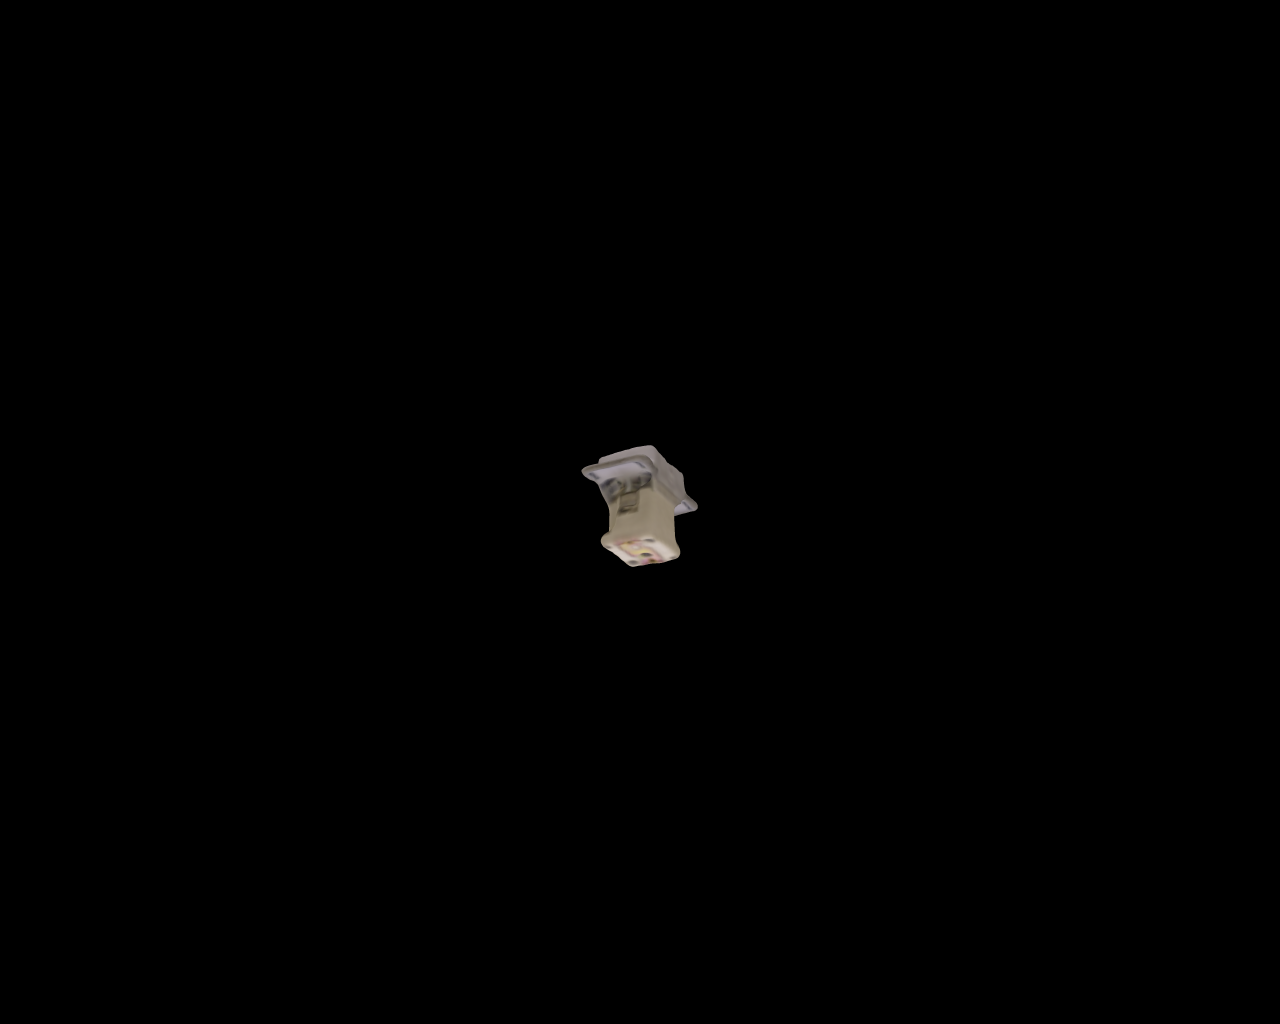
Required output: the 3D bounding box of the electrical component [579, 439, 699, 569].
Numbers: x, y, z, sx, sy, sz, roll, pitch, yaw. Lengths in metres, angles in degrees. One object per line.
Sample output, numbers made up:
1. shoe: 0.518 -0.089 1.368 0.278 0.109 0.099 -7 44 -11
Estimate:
1. electrical component: 0.001 -0.003 0.650 0.042 0.064 0.081 -12 -27 25
